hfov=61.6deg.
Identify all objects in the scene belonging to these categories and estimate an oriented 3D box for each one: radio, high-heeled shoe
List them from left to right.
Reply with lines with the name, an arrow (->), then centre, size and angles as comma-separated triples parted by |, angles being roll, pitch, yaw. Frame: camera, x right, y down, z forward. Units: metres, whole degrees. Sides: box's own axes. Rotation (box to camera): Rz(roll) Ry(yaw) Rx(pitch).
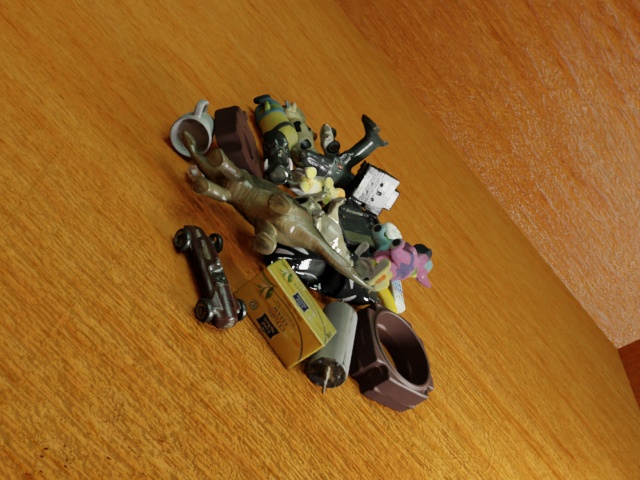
high-heeled shoe -> -0.001, 0.075, 1.101 | 0.249, 0.086, 0.145 | 28, 10, -3
radio -> 0.087, -0.017, 1.379 | 0.229, 0.073, 0.131 | 12, 48, -53

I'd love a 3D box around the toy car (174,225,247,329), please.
toy car -> -0.185, 0.056, 0.913 | 0.089, 0.053, 0.202 | 9, 51, -49

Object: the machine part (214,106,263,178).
machine part -> -0.170, -0.194, 1.140 | 0.179, 0.056, 0.179 | -15, 91, -84

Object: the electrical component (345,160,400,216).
electrical component -> 0.145, -0.132, 1.424 | 0.134, 0.115, 0.058 | 27, 16, -24

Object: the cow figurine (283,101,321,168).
cow figurine -> -0.067, -0.292, 1.462 | 0.127, 0.085, 0.195 | 36, 32, -41

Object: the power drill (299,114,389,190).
power drill -> 0.071, -0.227, 1.408 | 0.086, 0.207, 0.231 | 42, 1, 38

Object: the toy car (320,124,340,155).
toy car -> 0.039, -0.233, 1.504 | 0.201, 0.056, 0.073 | 67, 9, -47

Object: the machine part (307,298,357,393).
machine part -> 0.026, 0.199, 1.038 | 0.079, 0.079, 0.243 | 44, 29, -17

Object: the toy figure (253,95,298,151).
toy figure -> -0.118, -0.300, 1.382 | 0.082, 0.089, 0.180 | 10, 52, -42

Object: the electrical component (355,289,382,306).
electrical component -> 0.093, 0.131, 1.222 | 0.102, 0.078, 0.045 | 39, 53, -34

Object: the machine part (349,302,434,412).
machine part -> 0.149, 0.248, 1.157 | 0.201, 0.087, 0.201 | 35, 32, -33

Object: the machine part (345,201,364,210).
machine part -> 0.082, -0.090, 1.498 | 0.084, 0.039, 0.139 | 62, 27, 5

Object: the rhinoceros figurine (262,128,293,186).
rhinoceros figurine -> -0.097, -0.191, 1.247 | 0.073, 0.112, 0.190 | 0, 38, -7

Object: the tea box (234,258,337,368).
tea box -> -0.062, 0.129, 0.962 | 0.169, 0.098, 0.068 | 52, 27, 2

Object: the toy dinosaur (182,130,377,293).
toy dinosaur -> -0.079, -0.045, 1.003 | 0.471, 0.105, 0.198 | 43, 10, 3

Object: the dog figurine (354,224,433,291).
dog figurine -> 0.187, 0.072, 1.317 | 0.109, 0.191, 0.219 | 35, -4, 46

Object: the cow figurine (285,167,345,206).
cow figurine -> -0.016, -0.128, 1.356 | 0.167, 0.098, 0.068 | 25, 79, -45

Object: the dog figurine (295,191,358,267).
dog figurine -> -0.004, -0.002, 1.236 | 0.121, 0.173, 0.190 | -26, 119, -27

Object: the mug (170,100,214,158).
mug -> -0.251, -0.235, 1.097 | 0.081, 0.109, 0.107 | 13, 25, -4
